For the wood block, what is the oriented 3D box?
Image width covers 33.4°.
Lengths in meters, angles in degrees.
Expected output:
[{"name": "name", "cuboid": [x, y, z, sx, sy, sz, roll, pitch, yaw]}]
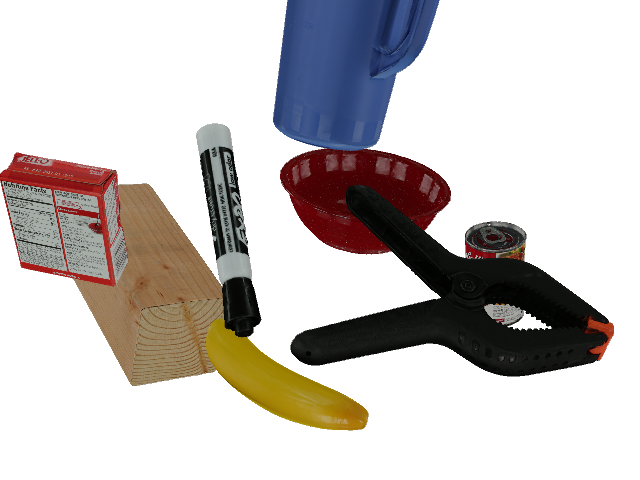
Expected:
[{"name": "wood block", "cuboid": [-0.175, 0.036, 1.042, 0.090, 0.091, 0.206, -6, 36, -31]}]

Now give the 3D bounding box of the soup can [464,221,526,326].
[{"name": "soup can", "cuboid": [0.199, 0.038, 1.210, 0.068, 0.102, 0.068, -4, 28, 2]}]

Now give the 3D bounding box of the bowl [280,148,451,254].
[{"name": "bowl", "cuboid": [0.040, -0.032, 1.010, 0.162, 0.055, 0.162, 5, 27, -3]}]

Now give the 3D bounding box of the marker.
[{"name": "marker", "cuboid": [-0.048, -0.006, 0.560, 0.020, 0.121, 0.020, -9, -26, -5]}]

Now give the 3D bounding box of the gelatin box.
[{"name": "gelatin box", "cuboid": [-0.175, -0.014, 0.735, 0.073, 0.089, 0.030, 10, 43, 9]}]

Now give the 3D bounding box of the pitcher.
[{"name": "pitcher", "cuboid": [0.033, -0.211, 1.015, 0.145, 0.243, 0.149, 11, 18, 0]}]

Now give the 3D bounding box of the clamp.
[{"name": "clamp", "cuboid": [0.089, 0.048, 0.721, 0.210, 0.036, 0.164, 20, 48, 10]}]

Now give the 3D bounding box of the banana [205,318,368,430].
[{"name": "banana", "cuboid": [-0.042, 0.103, 0.861, 0.069, 0.037, 0.198, -18, 31, -27]}]
